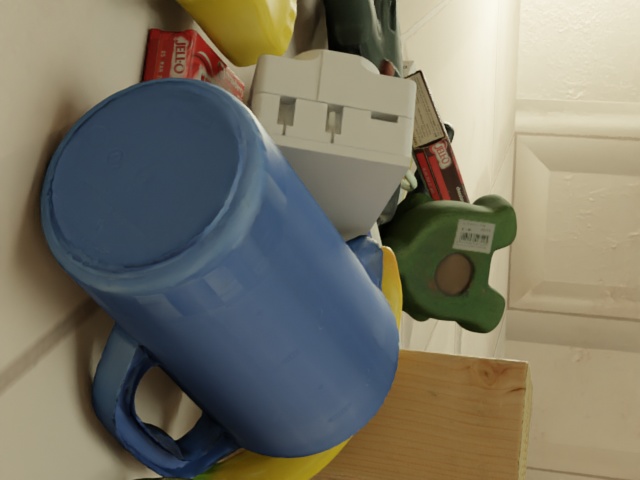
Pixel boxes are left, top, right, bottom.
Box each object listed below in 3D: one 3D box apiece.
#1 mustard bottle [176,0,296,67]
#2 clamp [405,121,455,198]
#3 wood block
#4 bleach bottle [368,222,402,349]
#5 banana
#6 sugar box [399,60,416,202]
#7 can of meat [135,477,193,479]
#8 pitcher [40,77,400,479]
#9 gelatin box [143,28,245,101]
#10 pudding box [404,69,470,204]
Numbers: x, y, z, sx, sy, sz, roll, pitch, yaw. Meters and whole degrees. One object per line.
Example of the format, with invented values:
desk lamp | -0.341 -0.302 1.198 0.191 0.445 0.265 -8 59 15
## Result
mustard bottle | -0.065 -0.164 0.546 0.191 0.058 0.096 37 43 -71
clamp | 0.094 -0.020 1.124 0.209 0.036 0.165 -70 -179 -52
wood block | 0.037 0.125 0.735 0.090 0.206 0.091 54 42 -68
bleach bottle | -0.005 0.001 0.795 0.102 0.068 0.251 -30 127 -22
banana | 0.000 0.095 0.675 0.197 0.069 0.037 -48 -175 -10
sugar box | 0.068 -0.098 1.100 0.176 0.048 0.093 -75 161 -44
can of meat | -0.094 0.179 0.551 0.102 0.057 0.084 -31 122 -72
pitcher | -0.051 0.030 0.561 0.242 0.145 0.149 58 27 -60
gelatin box | -0.072 -0.070 0.607 0.089 0.030 0.073 43 53 -71
pudding box | 0.104 -0.093 1.017 0.113 0.039 0.090 -105 173 -47
